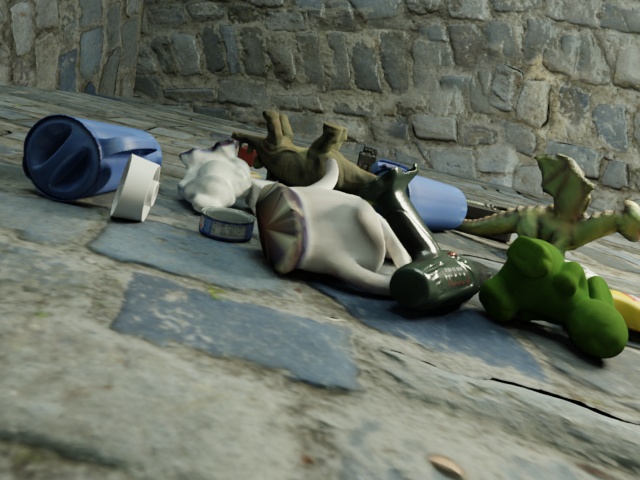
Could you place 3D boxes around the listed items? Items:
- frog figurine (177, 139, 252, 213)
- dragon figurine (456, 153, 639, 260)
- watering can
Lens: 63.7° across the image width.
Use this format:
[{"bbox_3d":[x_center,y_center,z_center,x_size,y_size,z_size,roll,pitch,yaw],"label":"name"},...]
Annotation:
[{"bbox_3d":[-0.194,-0.097,0.961,0.137,0.120,0.163,-1,53,-20],"label":"frog figurine"},{"bbox_3d":[0.474,-0.065,1.090,0.414,0.239,0.123,26,24,38],"label":"dragon figurine"},{"bbox_3d":[0.002,-0.040,0.791,0.224,0.102,0.355,6,34,-30],"label":"watering can"}]
